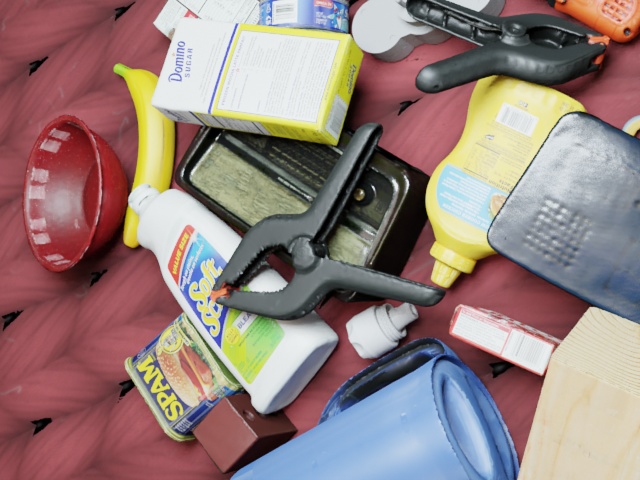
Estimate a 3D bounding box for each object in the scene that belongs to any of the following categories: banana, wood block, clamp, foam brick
[{"bbox_3d":[-0.178,-0.093,1.102,0.070,0.037,0.198,-12,78,45],"label":"banana"},{"bbox_3d":[0.208,0.170,0.808,0.090,0.090,0.206,23,122,25],"label":"wood block"},{"bbox_3d":[-0.006,0.001,0.923,0.210,0.036,0.164,-18,77,24],"label":"clamp"},{"bbox_3d":[-0.070,0.179,0.998,0.051,0.078,0.053,-48,68,16],"label":"foam brick"},{"bbox_3d":[0.151,-0.154,0.876,0.171,0.039,0.120,8,52,4],"label":"clamp"}]

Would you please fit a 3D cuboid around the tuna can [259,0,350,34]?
[{"bbox_3d":[-0.015,-0.204,1.001,0.086,0.086,0.034,0,87,26],"label":"tuna can"}]

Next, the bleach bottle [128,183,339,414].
[{"bbox_3d":[-0.100,0.043,1.022,0.251,0.068,0.103,44,111,20],"label":"bleach bottle"}]

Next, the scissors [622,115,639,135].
[{"bbox_3d":[0.324,-0.057,0.858,0.096,0.016,0.202,-42,69,19],"label":"scissors"}]

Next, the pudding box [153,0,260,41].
[{"bbox_3d":[-0.103,-0.221,1.072,0.114,0.039,0.090,40,103,22],"label":"pudding box"}]

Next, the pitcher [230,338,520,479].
[{"bbox_3d":[0.038,0.198,0.925,0.243,0.149,0.145,-30,88,24],"label":"pitcher"}]

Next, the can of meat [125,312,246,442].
[{"bbox_3d":[-0.128,0.131,1.044,0.084,0.057,0.102,-41,69,15],"label":"can of meat"}]

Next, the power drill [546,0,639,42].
[{"bbox_3d":[0.229,-0.284,0.890,0.184,0.057,0.188,34,103,10],"label":"power drill"}]

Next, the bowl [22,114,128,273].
[{"bbox_3d":[-0.246,-0.046,1.102,0.162,0.055,0.162,-4,85,48],"label":"bowl"}]

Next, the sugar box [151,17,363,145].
[{"bbox_3d":[-0.058,-0.145,0.962,0.176,0.048,0.093,11,77,27],"label":"sugar box"}]

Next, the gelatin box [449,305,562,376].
[{"bbox_3d":[0.161,0.083,0.895,0.089,0.073,0.030,23,95,27],"label":"gelatin box"}]

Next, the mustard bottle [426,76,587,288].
[{"bbox_3d":[0.146,-0.046,0.921,0.096,0.058,0.192,28,98,16],"label":"mustard bottle"}]
